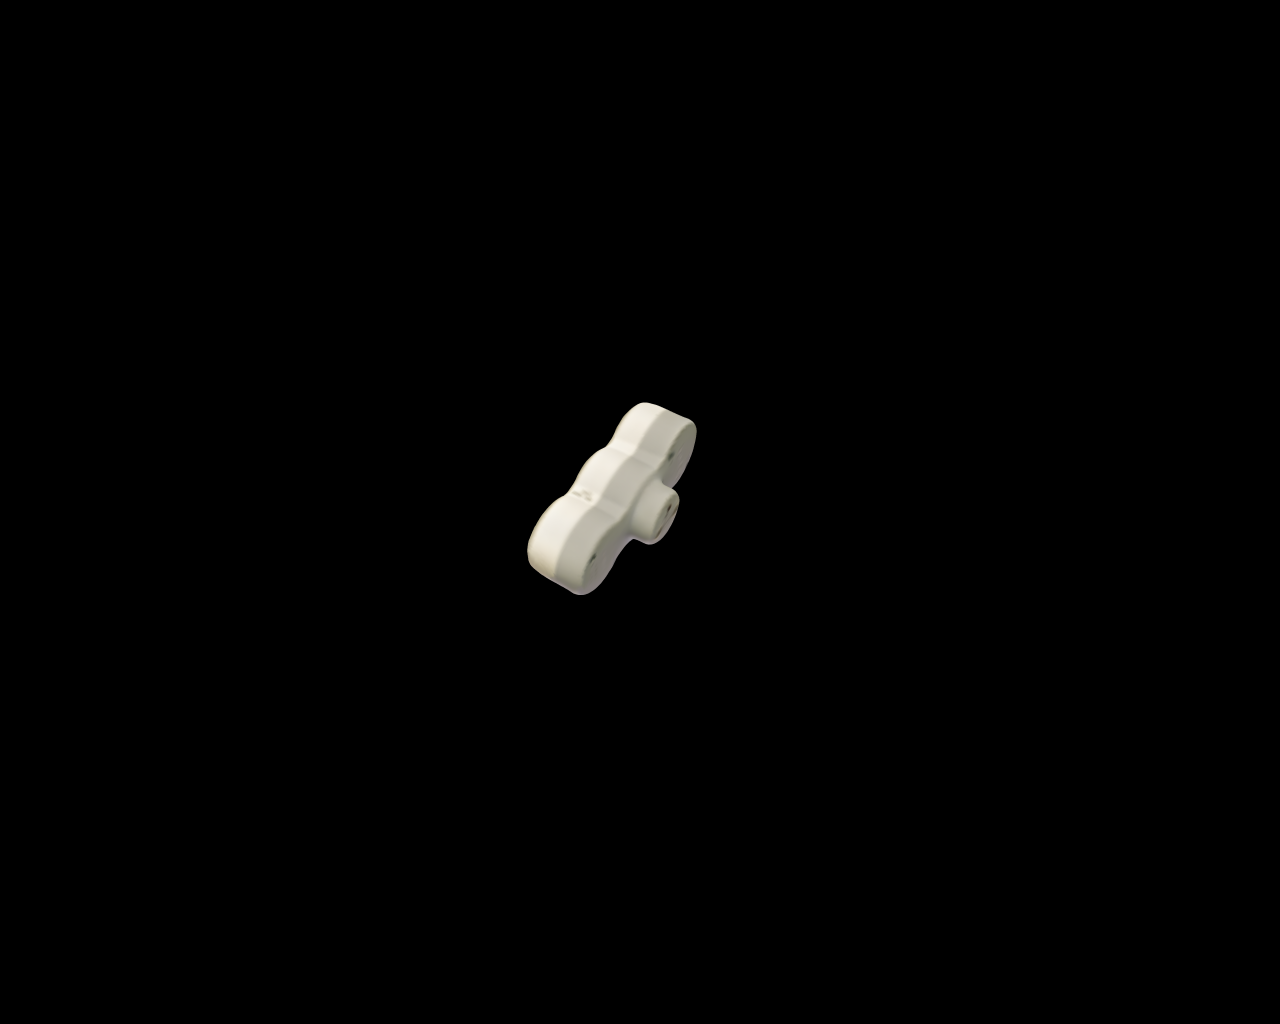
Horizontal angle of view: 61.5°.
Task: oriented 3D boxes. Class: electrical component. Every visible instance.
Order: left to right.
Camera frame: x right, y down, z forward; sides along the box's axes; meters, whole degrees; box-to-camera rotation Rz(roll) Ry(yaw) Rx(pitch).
[{"bbox_3d":[0.001,-0.003,0.650,0.074,0.138,0.052,27,-32,18],"label":"electrical component"}]
